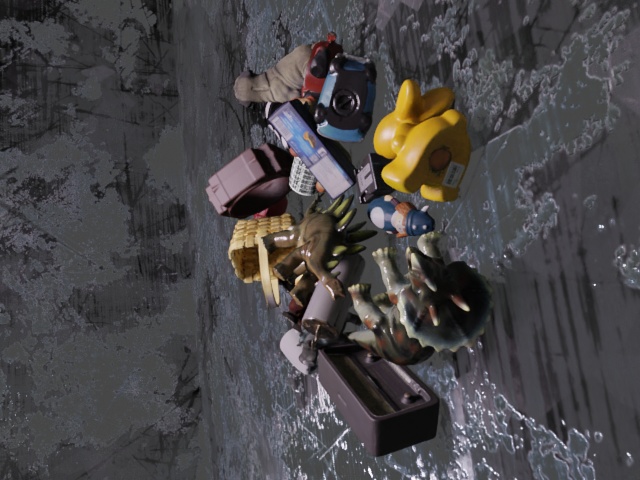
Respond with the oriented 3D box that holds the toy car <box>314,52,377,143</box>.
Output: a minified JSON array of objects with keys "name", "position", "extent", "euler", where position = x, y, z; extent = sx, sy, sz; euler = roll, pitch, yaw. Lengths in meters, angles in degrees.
[{"name":"toy car","position":[0.049,-0.266,1.024],"extent":[0.103,0.109,0.161],"euler":[-101,21,-82]}]

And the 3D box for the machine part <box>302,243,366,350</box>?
[{"name":"machine part","position":[0.028,0.101,1.036],"extent":[0.079,0.079,0.243],"euler":[-52,13,57]}]

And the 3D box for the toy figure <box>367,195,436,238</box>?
[{"name":"toy figure","position":[0.134,-0.035,0.903],"extent":[0.064,0.058,0.155],"euler":[54,168,-25]}]

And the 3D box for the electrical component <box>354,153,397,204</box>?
[{"name":"electrical component","position":[0.109,-0.117,0.962],"extent":[0.119,0.048,0.075],"euler":[144,120,-65]}]

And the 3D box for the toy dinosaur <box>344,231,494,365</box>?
[{"name":"toy dinosaur","position":[0.137,0.127,0.846],"extent":[0.404,0.131,0.192],"euler":[108,151,-51]}]

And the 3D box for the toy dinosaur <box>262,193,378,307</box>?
[{"name":"toy dinosaur","position":[-0.002,-0.003,1.030],"extent":[0.105,0.198,0.472],"euler":[59,180,-23]}]

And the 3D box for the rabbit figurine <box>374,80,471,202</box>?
[{"name":"rabbit figurine","position":[0.135,-0.153,0.802],"extent":[0.173,0.122,0.162],"euler":[-136,53,-59]}]

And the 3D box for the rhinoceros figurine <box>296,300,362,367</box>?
[{"name":"rhinoceros figurine","position":[0.012,0.198,1.142],"extent":[0.190,0.112,0.073],"euler":[-65,37,34]}]

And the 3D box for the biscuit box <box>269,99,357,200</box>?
[{"name":"biscuit box","position":[-0.009,-0.177,1.038],"extent":[0.059,0.063,0.202],"euler":[-36,95,26]}]

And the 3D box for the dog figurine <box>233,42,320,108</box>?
[{"name":"dog figurine","position":[-0.092,-0.380,1.225],"extent":[0.121,0.190,0.172],"euler":[-119,36,-47]}]

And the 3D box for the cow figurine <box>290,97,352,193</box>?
[{"name":"cow figurine","position":[-0.005,-0.211,1.111],"extent":[0.195,0.085,0.127],"euler":[56,143,6]}]

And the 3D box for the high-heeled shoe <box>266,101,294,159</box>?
[{"name":"high-heeled shoe","position":[-0.079,-0.304,1.318],"extent":[0.145,0.086,0.248],"euler":[137,113,-79]}]

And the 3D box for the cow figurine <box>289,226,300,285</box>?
[{"name":"cow figurine","position":[-0.020,0.037,1.237],"extent":[0.068,0.098,0.167],"euler":[29,132,39]}]

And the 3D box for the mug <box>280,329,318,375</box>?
[{"name":"mug","position":[-0.035,0.266,1.311],"extent":[0.107,0.081,0.109],"euler":[46,132,42]}]

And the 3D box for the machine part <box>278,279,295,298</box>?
[{"name":"machine part","position":[-0.081,0.124,1.414],"extent":[0.039,0.084,0.139],"euler":[-55,45,17]}]

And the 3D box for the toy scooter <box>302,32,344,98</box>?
[{"name":"toy scooter","position":[0.007,-0.357,1.136],"extent":[0.183,0.075,0.135],"euler":[103,-179,-63]}]

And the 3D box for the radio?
[{"name":"radio","position":[0.095,0.257,0.920],"extent":[0.230,0.131,0.073],"euler":[-139,47,-60]}]

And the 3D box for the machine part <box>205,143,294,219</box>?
[{"name":"machine part","position":[-0.157,-0.136,1.305],"extent":[0.201,0.201,0.087],"euler":[-33,76,15]}]

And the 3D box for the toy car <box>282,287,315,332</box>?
[{"name":"toy car","position":[-0.030,0.161,1.205],"extent":[0.089,0.053,0.202],"euler":[-56,-18,-15]}]
